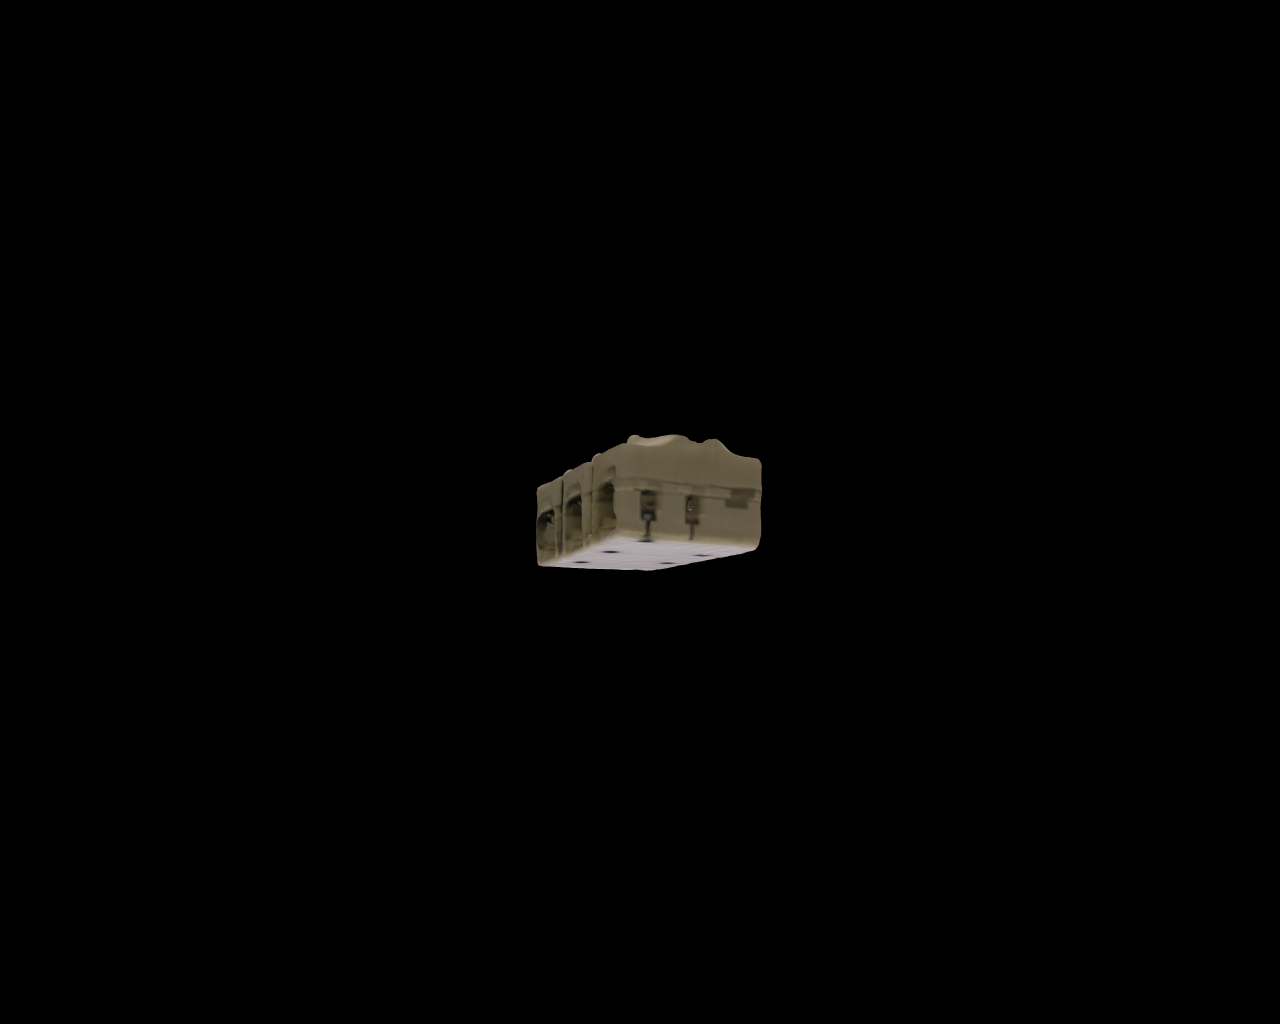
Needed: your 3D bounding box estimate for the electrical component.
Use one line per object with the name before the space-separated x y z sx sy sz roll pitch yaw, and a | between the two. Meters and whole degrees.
electrical component | 0.001 -0.003 0.650 0.089 0.061 0.150 4 -10 -23
